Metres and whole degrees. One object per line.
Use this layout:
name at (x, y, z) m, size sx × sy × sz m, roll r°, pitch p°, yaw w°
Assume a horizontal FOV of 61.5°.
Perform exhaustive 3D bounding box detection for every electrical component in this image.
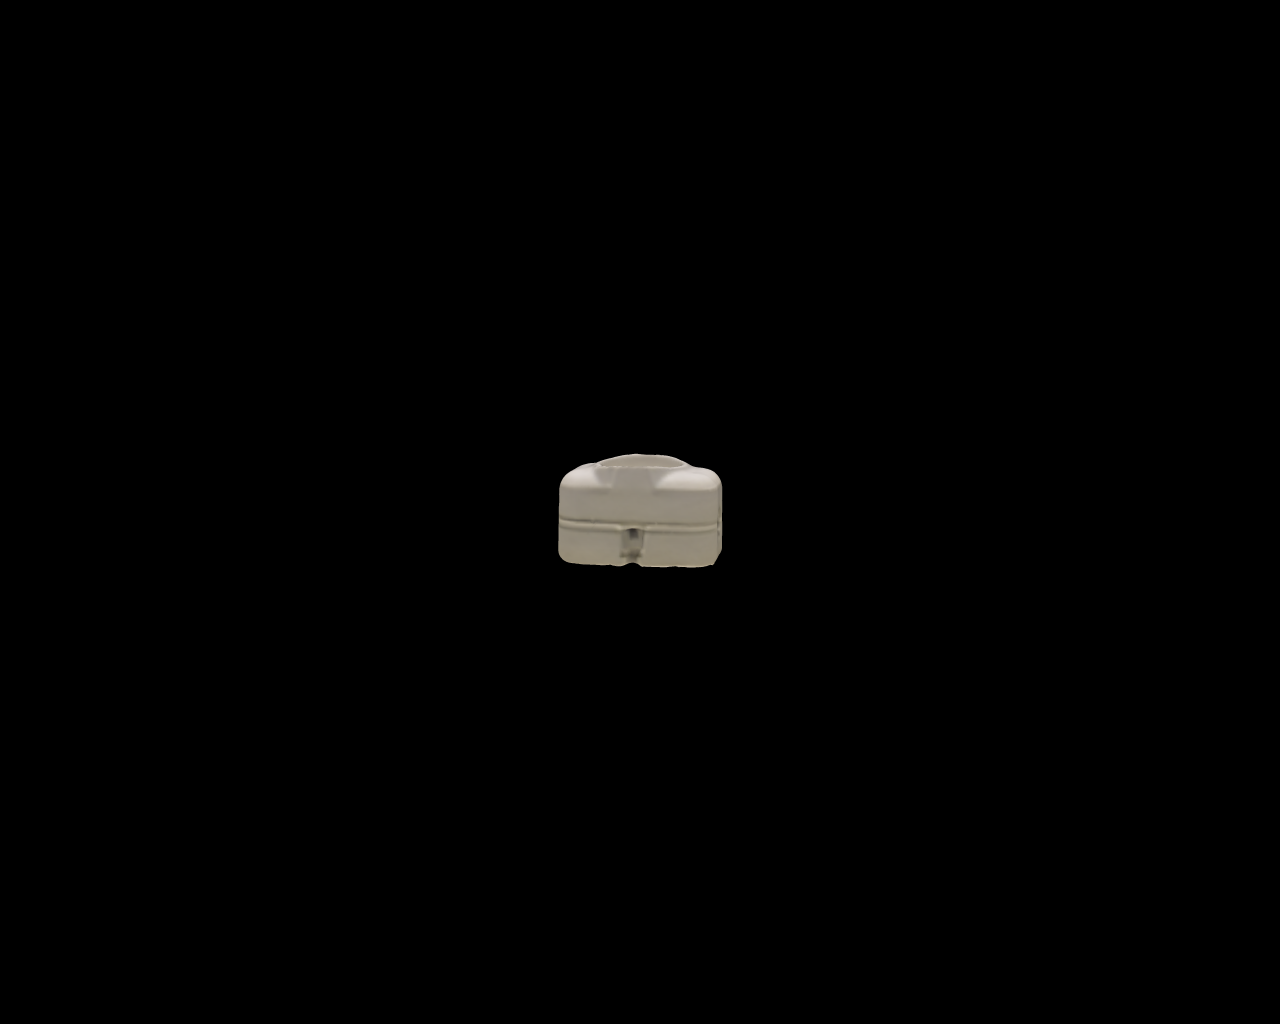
electrical component at (0.001, -0.003, 0.650) m, size 0.095 × 0.059 × 0.054 m, roll 2°, pitch 12°, yaw 12°
